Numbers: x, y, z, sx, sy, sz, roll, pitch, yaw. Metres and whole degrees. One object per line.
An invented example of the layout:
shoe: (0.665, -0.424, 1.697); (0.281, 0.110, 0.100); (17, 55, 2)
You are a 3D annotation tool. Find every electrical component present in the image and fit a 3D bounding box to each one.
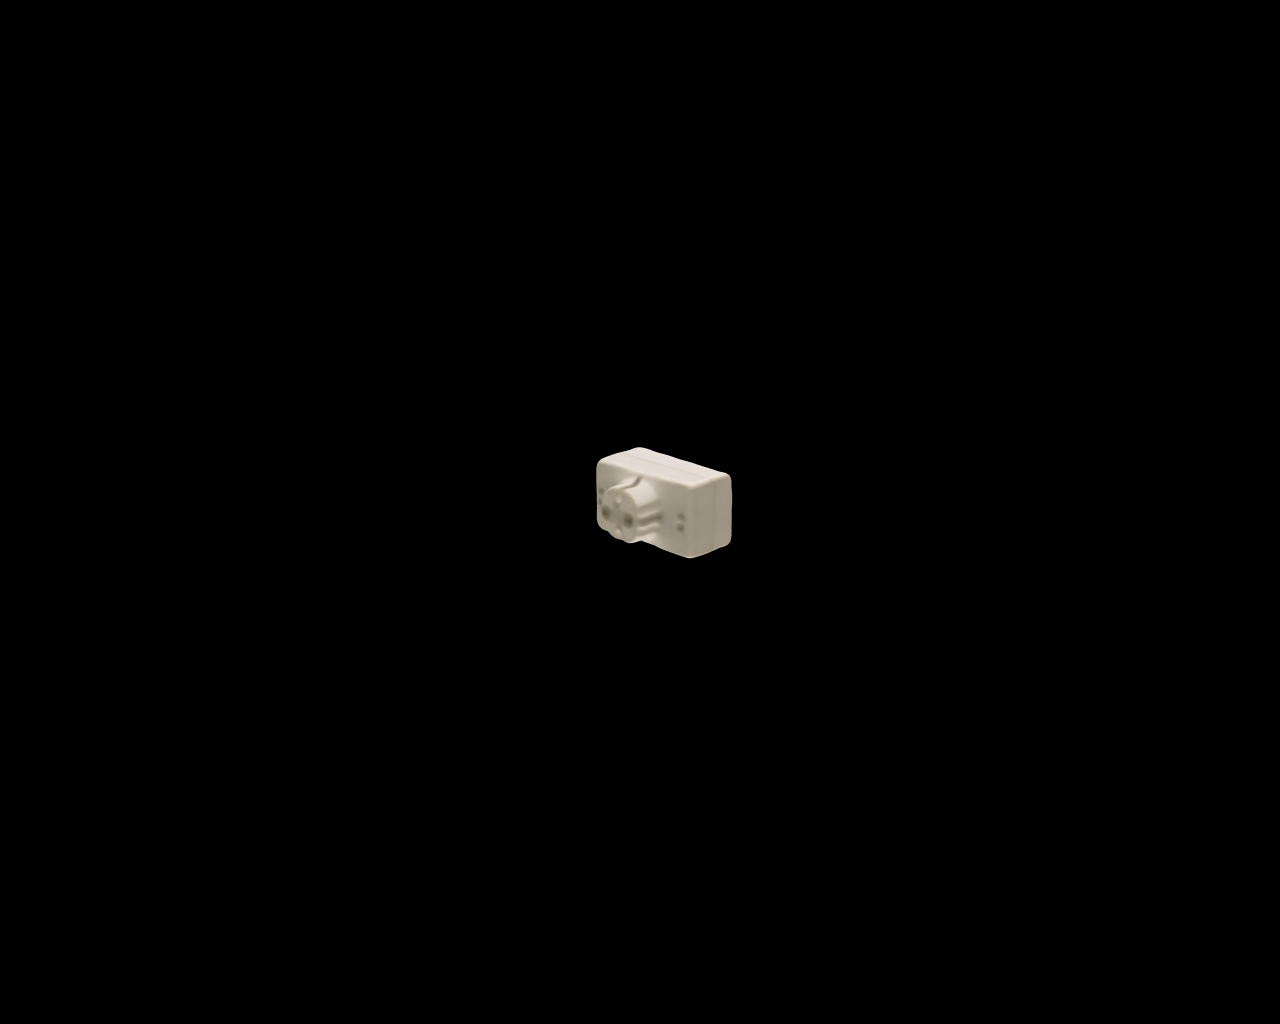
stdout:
electrical component: (0.001, -0.003, 0.650); (0.076, 0.047, 0.083); (-18, 26, -41)
